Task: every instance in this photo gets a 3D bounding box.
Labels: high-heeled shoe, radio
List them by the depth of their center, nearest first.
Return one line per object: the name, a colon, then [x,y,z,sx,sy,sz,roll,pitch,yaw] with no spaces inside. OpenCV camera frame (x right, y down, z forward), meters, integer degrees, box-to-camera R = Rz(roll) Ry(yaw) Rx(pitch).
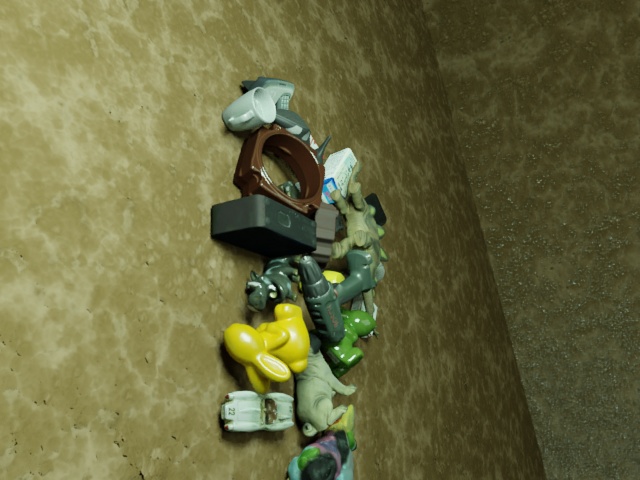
radio: [-0.111,-0.023,1.150,0.229,0.131,0.073,22,61,-55]
high-heeled shoe: [-0.070,-0.233,1.350,0.248,0.145,0.086,17,29,-47]

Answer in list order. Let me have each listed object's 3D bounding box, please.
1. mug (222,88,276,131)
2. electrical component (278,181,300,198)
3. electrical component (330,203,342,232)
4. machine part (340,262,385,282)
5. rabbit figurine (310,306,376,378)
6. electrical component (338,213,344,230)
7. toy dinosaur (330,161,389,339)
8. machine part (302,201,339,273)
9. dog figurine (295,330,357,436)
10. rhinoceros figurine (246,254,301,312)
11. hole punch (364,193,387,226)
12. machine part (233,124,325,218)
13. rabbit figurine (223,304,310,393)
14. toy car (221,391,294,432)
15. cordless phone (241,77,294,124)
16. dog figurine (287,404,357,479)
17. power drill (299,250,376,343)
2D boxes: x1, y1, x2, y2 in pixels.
mug: [-0.167,-0.276,1.194,0.080,0.107,0.109,58,38,-26]
electrical component: [-0.067,-0.106,1.352,0.102,0.045,0.078,58,35,-28]
electrical component: [0.003,-0.072,1.432,0.048,0.075,0.119,-35,105,-58]
machine part: [0.121,0.102,1.552,0.243,0.079,0.079,-18,93,-61]
rabbit figurine: [0.056,0.230,1.319,0.159,0.121,0.170,40,52,18]
electrical component: [0.041,-0.056,1.539,0.093,0.021,0.063,56,35,-32]
toy dinosaur: [0.113,0.017,1.412,0.198,0.105,0.471,25,62,-57]
machine part: [-0.003,-0.004,1.308,0.179,0.056,0.179,-169,-90,-81]
dog figurine: [-0.031,0.311,1.194,0.190,0.121,0.172,53,31,-10]
rhinoceros figurine: [-0.100,0.087,1.149,0.190,0.112,0.073,-66,163,-65]
hole punch: [0.124,-0.075,1.647,0.116,0.092,0.142,-34,112,-28]
machine part: [-0.087,-0.152,1.241,0.201,0.087,0.201,29,51,-27]
rabbit figurine: [-0.112,0.213,1.053,0.173,0.122,0.162,15,51,-43]
toy car: [-0.119,0.336,1.051,0.201,0.056,0.073,27,55,-54]
cordless phone: [-0.124,-0.300,1.320,0.146,0.089,0.184,-21,111,-61]
dog figurine: [0.017,0.458,1.186,0.191,0.108,0.219,49,34,-34]
power drill: [0.042,0.100,1.214,0.207,0.086,0.231,-42,127,-48]
